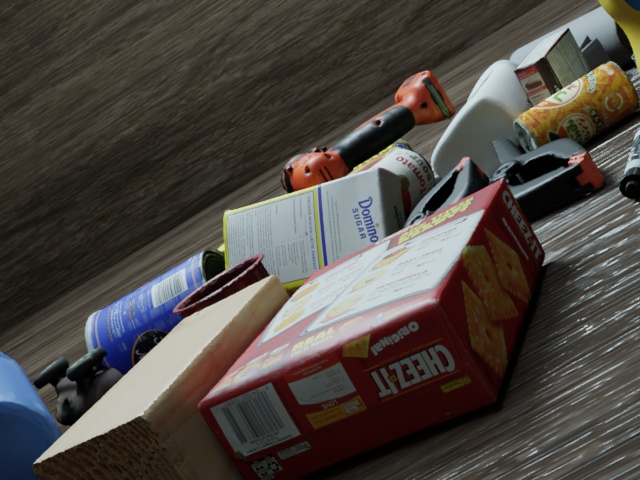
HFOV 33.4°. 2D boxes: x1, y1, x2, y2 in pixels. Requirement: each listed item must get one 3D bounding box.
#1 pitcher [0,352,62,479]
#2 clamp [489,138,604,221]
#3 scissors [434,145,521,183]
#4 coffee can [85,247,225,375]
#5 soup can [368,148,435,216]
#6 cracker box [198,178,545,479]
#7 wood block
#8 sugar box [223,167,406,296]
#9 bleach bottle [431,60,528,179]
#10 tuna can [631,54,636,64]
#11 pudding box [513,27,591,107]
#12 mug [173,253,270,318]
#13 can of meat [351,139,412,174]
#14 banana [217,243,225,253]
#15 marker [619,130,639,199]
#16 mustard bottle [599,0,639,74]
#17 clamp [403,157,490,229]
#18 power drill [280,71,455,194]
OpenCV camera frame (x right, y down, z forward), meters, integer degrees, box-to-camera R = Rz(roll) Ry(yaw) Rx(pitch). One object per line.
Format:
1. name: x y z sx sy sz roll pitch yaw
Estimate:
1. pitcher: -0.288 0.178 0.897 0.144 0.149 0.243 -36 15 -18
2. clamp: 0.168 -0.052 0.912 0.164 0.036 0.210 -47 16 -29
3. scissors: 0.163 -0.086 1.218 0.202 0.016 0.096 -24 12 41
4. coffee can: -0.141 0.084 1.036 0.140 0.103 0.102 -30 9 15
5. soup can: 0.071 -0.049 1.161 0.102 0.068 0.069 -38 10 -39
6. cracker box: 0.043 0.054 0.663 0.164 0.072 0.213 -27 9 26
7. wood block: -0.076 0.113 0.684 0.091 0.090 0.205 -28 9 26
8. sugar box: -0.006 0.001 0.966 0.176 0.093 0.048 -13 -16 30
9. bleach bottle: 0.181 -0.134 1.147 0.103 0.068 0.250 -56 0 24
10. tuna can: 0.355 -0.188 1.055 0.086 0.034 0.086 -31 8 5
11. pudding box: 0.244 -0.155 1.072 0.039 0.090 0.113 -26 11 32
12. mug: -0.066 0.072 0.911 0.093 0.081 0.117 -32 8 1
13. can of meat: 0.078 -0.077 1.342 0.102 0.057 0.084 -31 11 9
14. banana: -0.032 -0.010 1.058 0.198 0.037 0.069 -27 10 31
15. marker: 0.235 -0.057 0.783 0.020 0.020 0.121 -27 10 29
16. mustard bottle: 0.292 -0.221 0.927 0.096 0.191 0.058 -33 8 -5
17. clamp: 0.090 -0.001 0.845 0.171 0.039 0.120 -53 23 -19
18. power drill: 0.044 -0.105 1.150 0.187 0.057 0.184 -36 10 -7
